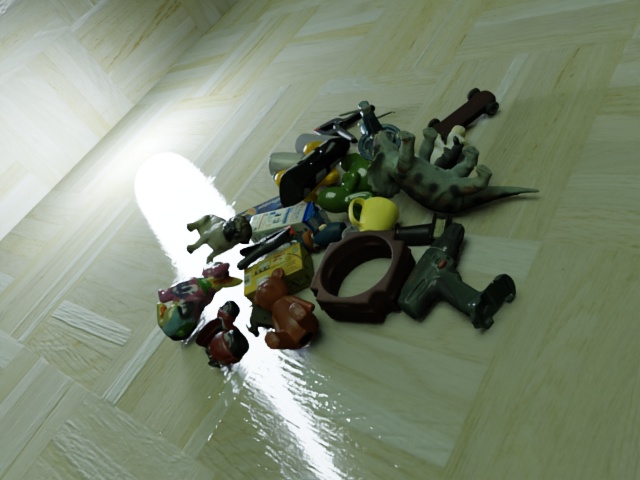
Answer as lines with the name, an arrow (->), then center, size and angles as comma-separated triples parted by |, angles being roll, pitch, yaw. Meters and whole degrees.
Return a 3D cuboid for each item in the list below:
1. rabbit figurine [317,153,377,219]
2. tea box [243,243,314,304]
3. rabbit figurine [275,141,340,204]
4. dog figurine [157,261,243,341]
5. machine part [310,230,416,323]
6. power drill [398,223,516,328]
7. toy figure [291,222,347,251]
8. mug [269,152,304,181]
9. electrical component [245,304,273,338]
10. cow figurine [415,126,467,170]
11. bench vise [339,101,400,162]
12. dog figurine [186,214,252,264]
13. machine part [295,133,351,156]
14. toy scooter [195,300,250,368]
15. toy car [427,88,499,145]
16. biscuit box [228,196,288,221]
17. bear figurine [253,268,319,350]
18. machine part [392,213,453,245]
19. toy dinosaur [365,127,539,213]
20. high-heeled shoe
rabbit figurine -> 0.080, -0.114, 1.375 | 0.170, 0.121, 0.159 | -34, 56, -21
tea box -> -0.103, 0.089, 1.333 | 0.170, 0.068, 0.098 | -24, 40, 15
rabbit figurine -> -0.038, -0.173, 1.529 | 0.173, 0.121, 0.162 | -18, 59, -6
dog figurine -> -0.310, 0.146, 1.406 | 0.219, 0.108, 0.192 | -28, 37, 6
machine part -> 0.095, 0.079, 1.177 | 0.201, 0.087, 0.201 | -3, 50, 36
power drill -> 0.273, 0.071, 1.052 | 0.232, 0.085, 0.208 | -48, 42, -13
toy figure -> -0.002, -0.002, 1.360 | 0.155, 0.064, 0.058 | -19, 4, 28
mug -> -0.099, -0.226, 1.662 | 0.107, 0.080, 0.109 | -3, 43, 24
electrical component -> -0.138, 0.180, 1.281 | 0.078, 0.045, 0.102 | 4, 56, 1
cow figurine -> 0.312, -0.211, 1.330 | 0.167, 0.068, 0.098 | -41, 51, -1
bench vise -> 0.145, -0.288, 1.422 | 0.129, 0.240, 0.224 | -20, 55, 13
dog figurine -> -0.260, -0.035, 1.477 | 0.191, 0.121, 0.172 | -28, 53, 25
machine part -> 0.003, -0.282, 1.644 | 0.243, 0.079, 0.079 | 19, 63, 46
toy scooter -> -0.241, 0.237, 1.277 | 0.135, 0.075, 0.184 | -37, 38, 10
toy car -> 0.375, -0.320, 1.414 | 0.202, 0.053, 0.089 | -39, 57, -1
biscuit box -> -0.171, -0.062, 1.556 | 0.203, 0.059, 0.063 | -22, 39, 17
bear figurine -> -0.090, 0.145, 1.188 | 0.120, 0.131, 0.196 | -45, 59, 7
machine part -> 0.231, -0.018, 1.217 | 0.139, 0.039, 0.084 | -8, 53, 29
toy dinosaur -> 0.264, -0.132, 1.223 | 0.405, 0.192, 0.131 | 34, 44, 19
high-heeled shoe -> -0.017, -0.182, 1.422 | 0.145, 0.086, 0.248 | -38, -1, -37
